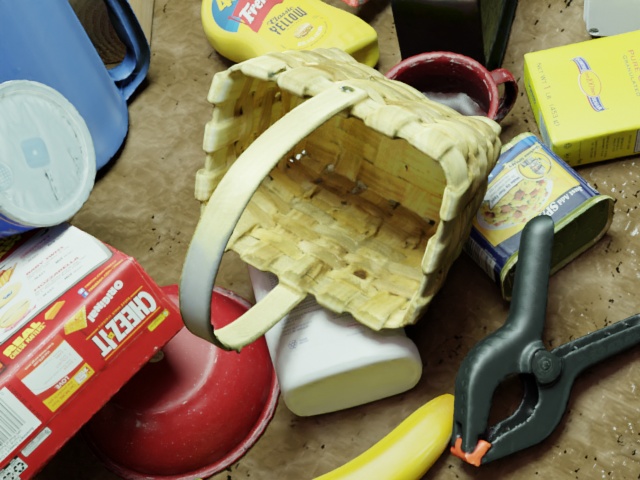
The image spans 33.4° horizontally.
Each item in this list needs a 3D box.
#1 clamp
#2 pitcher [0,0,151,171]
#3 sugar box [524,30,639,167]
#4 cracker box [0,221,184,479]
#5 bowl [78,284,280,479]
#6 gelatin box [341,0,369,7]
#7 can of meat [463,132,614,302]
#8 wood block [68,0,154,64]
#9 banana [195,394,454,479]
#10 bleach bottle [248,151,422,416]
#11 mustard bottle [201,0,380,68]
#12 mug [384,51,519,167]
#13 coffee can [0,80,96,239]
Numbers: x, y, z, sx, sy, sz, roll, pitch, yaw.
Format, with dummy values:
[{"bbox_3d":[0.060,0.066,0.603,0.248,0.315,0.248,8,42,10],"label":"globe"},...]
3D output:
[{"bbox_3d":[0.154,0.082,0.717,0.120,0.039,0.171,30,85,-6],"label":"clamp"},{"bbox_3d":[-0.241,-0.165,0.837,0.145,0.243,0.149,4,55,16],"label":"pitcher"},{"bbox_3d":[0.254,-0.116,0.818,0.176,0.048,0.093,-13,59,6],"label":"sugar box"},{"bbox_3d":[-0.208,0.068,0.743,0.164,0.072,0.214,-46,29,-15],"label":"cracker box"},{"bbox_3d":[-0.111,0.092,0.771,0.162,0.055,0.162,-5,60,9],"label":"bowl"},{"bbox_3d":[0.048,-0.245,0.900,0.030,0.073,0.089,28,40,24],"label":"gelatin box"},{"bbox_3d":[0.147,-0.019,0.779,0.102,0.057,0.084,-35,58,-9],"label":"can of meat"},{"bbox_3d":[-0.205,-0.269,0.978,0.091,0.090,0.206,-6,60,9],"label":"wood block"},{"bbox_3d":[0.008,0.161,0.716,0.198,0.037,0.069,-18,59,1],"label":"banana"},{"bbox_3d":[-0.005,0.001,0.797,0.102,0.068,0.251,-15,56,1],"label":"bleach bottle"},{"bbox_3d":[-0.045,-0.188,0.915,0.096,0.058,0.192,-40,60,-14],"label":"mustard bottle"},{"bbox_3d":[0.100,-0.088,0.813,0.117,0.081,0.093,-34,59,-8],"label":"mug"},{"bbox_3d":[-0.246,-0.049,0.776,0.141,0.102,0.102,-12,54,40],"label":"coffee can"}]
